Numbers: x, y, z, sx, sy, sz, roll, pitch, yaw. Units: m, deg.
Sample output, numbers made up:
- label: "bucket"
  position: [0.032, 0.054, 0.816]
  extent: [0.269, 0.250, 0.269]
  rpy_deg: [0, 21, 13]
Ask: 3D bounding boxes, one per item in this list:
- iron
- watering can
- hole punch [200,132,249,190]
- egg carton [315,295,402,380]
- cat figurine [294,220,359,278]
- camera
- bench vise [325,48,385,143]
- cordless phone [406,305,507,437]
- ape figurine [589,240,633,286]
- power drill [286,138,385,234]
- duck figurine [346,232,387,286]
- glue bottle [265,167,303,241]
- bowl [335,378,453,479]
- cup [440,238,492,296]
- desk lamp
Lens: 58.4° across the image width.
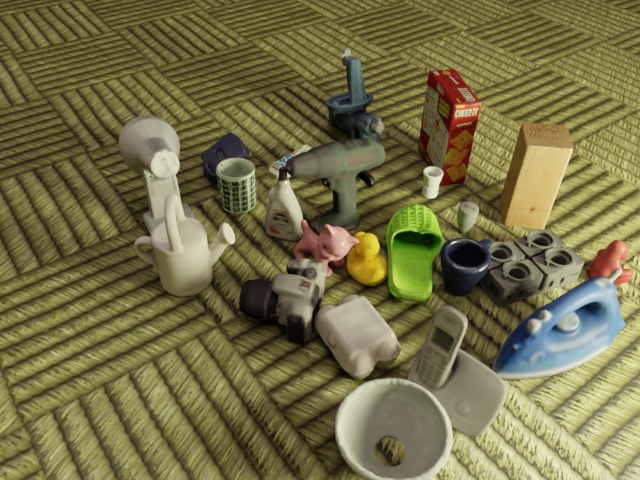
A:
- label: "iron"
  position: [0.398, 0.136, 0.952]
  extent: [0.259, 0.141, 0.118]
  rpy_deg: [-21, 47, -23]
- label: "watering can"
  position: [-0.246, 0.001, 1.041]
  extent: [0.173, 0.194, 0.100]
  rpy_deg: [-18, 46, -20]
- label: "hole punch"
  position: [-0.218, -0.182, 1.315]
  extent: [0.101, 0.091, 0.108]
  rpy_deg: [-22, 47, -23]
- label: "egg carton"
  position: [0.060, 0.161, 0.968]
  extent: [0.107, 0.069, 0.150]
  rpy_deg: [-21, 47, -23]
- label: "cat figurine"
  position: [0.010, 0.004, 1.101]
  extent: [0.127, 0.118, 0.067]
  rpy_deg: [31, 50, 28]
- label: "camera"
  position: [-0.066, 0.092, 1.016]
  extent: [0.136, 0.101, 0.143]
  rpy_deg: [9, 43, 8]
- label: "bench vise"
  position: [0.101, -0.347, 1.409]
  extent: [0.206, 0.220, 0.122]
  rpy_deg: [32, 51, 29]
- label: "cordless phone"
  position: [0.211, 0.191, 0.854]
  extent: [0.147, 0.185, 0.094]
  rpy_deg: [30, 50, 27]
- label: "ape figurine"
  position: [0.561, 0.040, 1.098]
  extent: [0.076, 0.092, 0.077]
  rpy_deg: [-5, 43, -7]
- label: "power drill"
  position: [0.031, -0.109, 1.157]
  extent: [0.230, 0.208, 0.075]
  rpy_deg: [-27, 50, -28]
- label: "duck figurine"
  position: [0.092, 0.030, 1.099]
  extent: [0.078, 0.086, 0.104]
  rpy_deg: [-14, 45, -16]
- label: "glue bottle"
  position: [-0.073, -0.074, 1.143]
  extent: [0.078, 0.173, 0.037]
  rpy_deg: [10, 43, 10]
- label: "bowl"
  position: [0.102, 0.289, 0.827]
  extent: [0.167, 0.075, 0.167]
  rpy_deg: [1, 43, -1]
- label: "cup"
  position: [0.274, 0.052, 1.074]
  extent: [0.118, 0.095, 0.091]
  rpy_deg: [-29, 51, -29]
- label: "desk lamp"
  position: [-0.318, -0.122, 1.157]
  extent: [0.118, 0.214, 0.202]
  rpy_deg: [-19, 46, -20]
